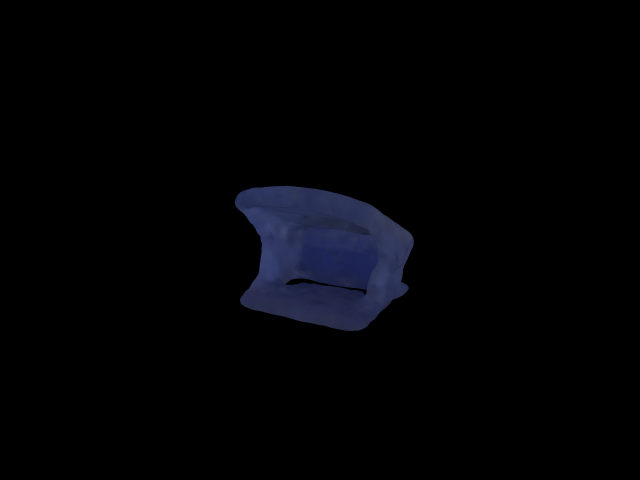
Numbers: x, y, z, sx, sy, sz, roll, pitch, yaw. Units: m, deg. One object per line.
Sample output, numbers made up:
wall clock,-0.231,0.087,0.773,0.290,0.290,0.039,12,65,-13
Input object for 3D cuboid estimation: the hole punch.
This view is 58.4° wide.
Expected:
hole punch,0.004,0.001,0.400,0.108,0.091,0.101,8,18,27
